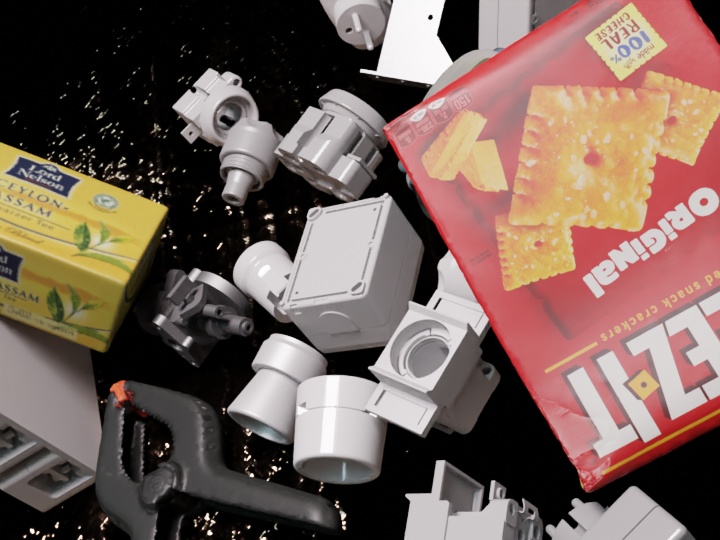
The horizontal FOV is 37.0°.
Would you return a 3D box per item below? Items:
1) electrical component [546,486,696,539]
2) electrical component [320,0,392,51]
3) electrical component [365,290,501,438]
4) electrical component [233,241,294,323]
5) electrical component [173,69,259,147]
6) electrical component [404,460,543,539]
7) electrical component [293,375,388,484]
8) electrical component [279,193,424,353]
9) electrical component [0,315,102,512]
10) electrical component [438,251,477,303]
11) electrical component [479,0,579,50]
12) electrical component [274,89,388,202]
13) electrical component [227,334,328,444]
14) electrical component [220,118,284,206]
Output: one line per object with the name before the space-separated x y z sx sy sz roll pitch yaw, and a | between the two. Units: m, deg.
electrical component | 0.117 0.136 0.512 0.066 0.047 0.077 -44 32 -3
electrical component | -0.002 -0.197 0.810 0.044 0.077 0.079 -25 48 14
electrical component | 0.045 0.057 0.603 0.042 0.063 0.081 20 70 41
electrical component | -0.056 0.009 0.721 0.040 0.040 0.046 -46 52 -5
electrical component | -0.111 -0.125 0.849 0.066 0.048 0.055 -48 39 -7
electrical component | 0.056 0.141 0.543 0.064 0.042 0.081 -10 57 37
electrical component | -0.011 0.093 0.620 0.055 0.055 0.047 -10 57 26
electrical component | 0.000 0.000 0.680 0.062 0.061 0.096 -9 47 30
electrical component | -0.244 0.065 0.752 0.060 0.105 0.186 -31 47 10
electrical component | 0.080 0.007 0.632 0.062 0.043 0.043 18 69 38
electrical component | 0.116 -0.175 0.713 0.062 0.096 0.061 -23 40 -25
electrical component | -0.015 -0.088 0.753 0.078 0.058 0.057 26 77 42
electrical component | -0.050 0.073 0.665 0.045 0.045 0.055 10 63 37
electrical component | -0.084 -0.078 0.799 0.043 0.043 0.062 1 60 33
